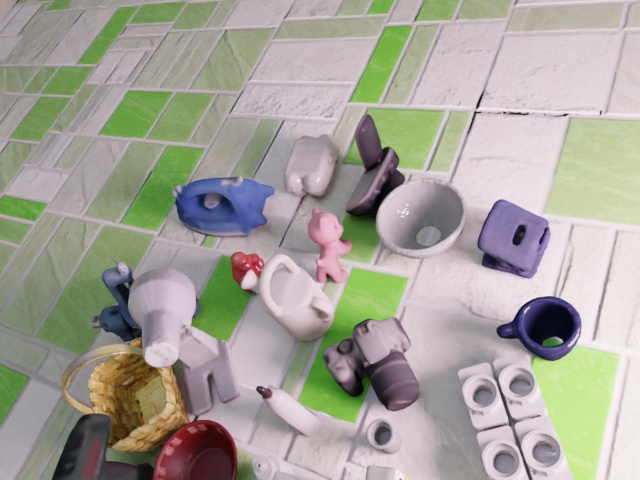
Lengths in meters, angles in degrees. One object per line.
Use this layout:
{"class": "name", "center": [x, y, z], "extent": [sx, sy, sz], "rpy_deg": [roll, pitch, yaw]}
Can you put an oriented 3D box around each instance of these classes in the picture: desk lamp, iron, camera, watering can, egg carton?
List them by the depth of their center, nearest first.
{"class": "camera", "center": [0.089, 0.208, 0.924], "extent": [0.143, 0.101, 0.136], "rpy_deg": [-30, 51, 4]}
{"class": "watering can", "center": [-0.061, 0.097, 1.009], "extent": [0.172, 0.195, 0.101], "rpy_deg": [-8, 56, 21]}
{"class": "desk lamp", "center": [-0.249, 0.179, 1.030], "extent": [0.118, 0.214, 0.203], "rpy_deg": [-29, 51, 5]}
{"class": "egg carton", "center": [-0.016, -0.162, 1.241], "extent": [0.107, 0.070, 0.150], "rpy_deg": [1, 59, 26]}
{"class": "iron", "center": [-0.236, -0.087, 1.248], "extent": [0.257, 0.142, 0.118], "rpy_deg": [-3, 58, 24]}

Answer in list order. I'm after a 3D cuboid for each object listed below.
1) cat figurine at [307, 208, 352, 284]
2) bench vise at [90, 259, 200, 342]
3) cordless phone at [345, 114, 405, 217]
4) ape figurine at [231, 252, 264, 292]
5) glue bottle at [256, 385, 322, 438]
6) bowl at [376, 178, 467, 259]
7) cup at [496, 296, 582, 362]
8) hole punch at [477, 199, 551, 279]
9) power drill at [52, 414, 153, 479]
{"class": "cat figurine", "center": [0.010, 0.004, 1.086], "extent": [0.067, 0.118, 0.128], "rpy_deg": [-6, 57, 22]}
{"class": "bench vise", "center": [-0.369, 0.130, 1.115], "extent": [0.207, 0.220, 0.121], "rpy_deg": [-34, 51, 1]}
{"class": "cordless phone", "center": [0.085, -0.141, 1.104], "extent": [0.093, 0.186, 0.148], "rpy_deg": [12, 65, 31]}
{"class": "ape figurine", "center": [-0.148, 0.057, 1.142], "extent": [0.075, 0.092, 0.078], "rpy_deg": [15, 66, 32]}
{"class": "glue bottle", "center": [-0.059, 0.262, 0.911], "extent": [0.077, 0.174, 0.037], "rpy_deg": [28, 73, 36]}
{"class": "bowl", "center": [0.190, -0.028, 1.050], "extent": [0.167, 0.075, 0.167], "rpy_deg": [-12, 54, 18]}
{"class": "cup", "center": [0.329, 0.145, 0.857], "extent": [0.117, 0.095, 0.091], "rpy_deg": [-11, 55, 19]}
{"class": "hole punch", "center": [0.327, -0.004, 0.960], "extent": [0.100, 0.091, 0.109], "rpy_deg": [16, 67, 33]}
{"class": "power drill", "center": [-0.352, 0.410, 0.928], "extent": [0.075, 0.209, 0.229], "rpy_deg": [-18, 53, 14]}
